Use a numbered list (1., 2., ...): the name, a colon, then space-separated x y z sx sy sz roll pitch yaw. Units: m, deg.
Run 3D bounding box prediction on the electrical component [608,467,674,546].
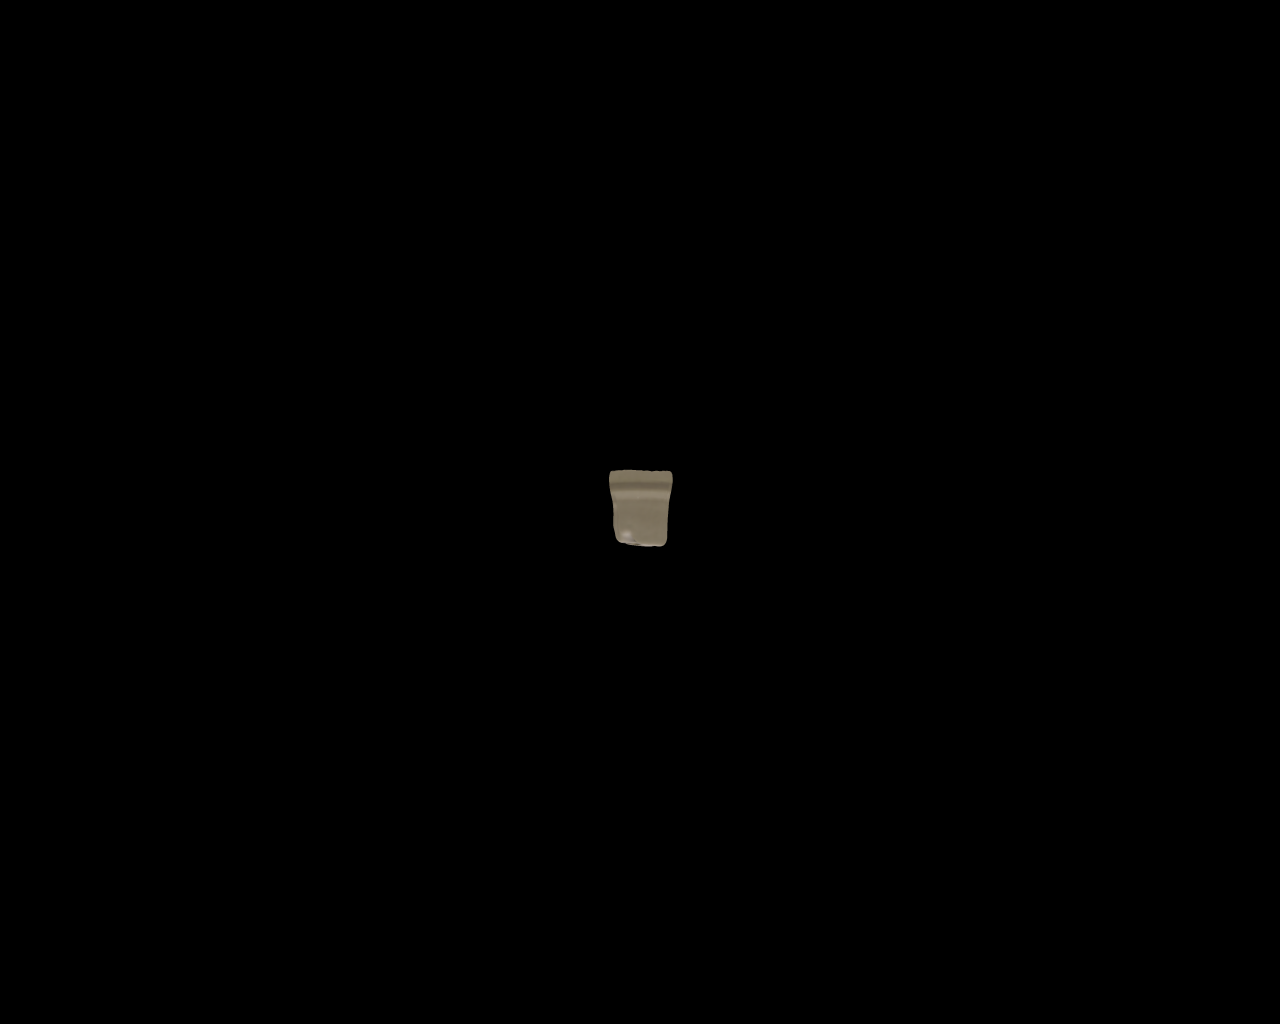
1. electrical component: 0.001 -0.003 0.650 0.040 0.046 0.040 0 -2 0
